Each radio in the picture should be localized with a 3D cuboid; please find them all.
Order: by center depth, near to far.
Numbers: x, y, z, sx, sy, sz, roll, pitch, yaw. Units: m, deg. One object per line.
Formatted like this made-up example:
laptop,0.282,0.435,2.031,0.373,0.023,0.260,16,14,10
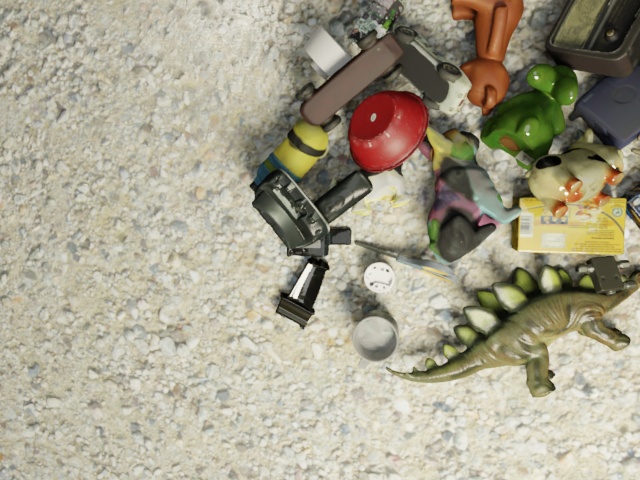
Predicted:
radio,0.482,-0.384,0.862,0.131,0.073,0.229,33,101,37

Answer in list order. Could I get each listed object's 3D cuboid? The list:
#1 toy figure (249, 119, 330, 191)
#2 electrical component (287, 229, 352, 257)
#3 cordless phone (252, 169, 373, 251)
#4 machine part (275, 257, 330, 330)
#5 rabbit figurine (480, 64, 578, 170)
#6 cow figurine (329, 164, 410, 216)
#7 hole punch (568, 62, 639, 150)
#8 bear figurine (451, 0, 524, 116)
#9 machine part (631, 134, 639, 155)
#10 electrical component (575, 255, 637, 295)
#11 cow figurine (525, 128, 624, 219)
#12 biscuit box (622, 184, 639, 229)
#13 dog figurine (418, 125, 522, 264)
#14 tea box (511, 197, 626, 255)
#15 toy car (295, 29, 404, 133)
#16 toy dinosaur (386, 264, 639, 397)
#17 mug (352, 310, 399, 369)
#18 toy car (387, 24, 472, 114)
toy figure,-0.056,-0.145,1.001,0.180,0.089,0.082,-44,92,8
electrical component,-0.002,-0.003,1.020,0.119,0.048,0.074,4,95,13
cordless phone,-0.013,-0.082,0.936,0.184,0.089,0.146,-37,98,14
machine part,-0.029,0.097,1.037,0.084,0.039,0.138,31,100,13
rabbit figurine,0.362,-0.228,0.894,0.121,0.159,0.170,34,84,17
cow figurine,0.075,-0.095,0.988,0.167,0.068,0.098,-10,86,9
hole punch,0.503,-0.222,0.886,0.142,0.092,0.116,-40,82,14
bear figurine,0.269,-0.320,0.914,0.132,0.120,0.195,17,102,14
machine part,0.618,-0.115,0.860,0.243,0.079,0.079,18,97,-1
electrical component,0.471,0.059,0.886,0.094,0.021,0.063,-4,70,-8
cow figurine,0.414,-0.113,0.867,0.127,0.195,0.085,55,148,36
biscuit box,0.591,-0.005,0.892,0.059,0.063,0.202,-40,85,12
dog figurine,0.225,-0.091,0.935,0.191,0.108,0.219,-35,81,-8
tea box,0.422,-0.026,0.921,0.170,0.068,0.098,3,95,10
toy car,0.050,-0.270,0.917,0.202,0.053,0.089,-38,108,19
toy dinosaur,0.351,0.162,0.934,0.471,0.105,0.198,-31,79,2
mug,0.103,0.178,0.979,0.081,0.107,0.109,19,101,10
toy car,0.178,-0.297,0.931,0.202,0.056,0.073,53,140,27
